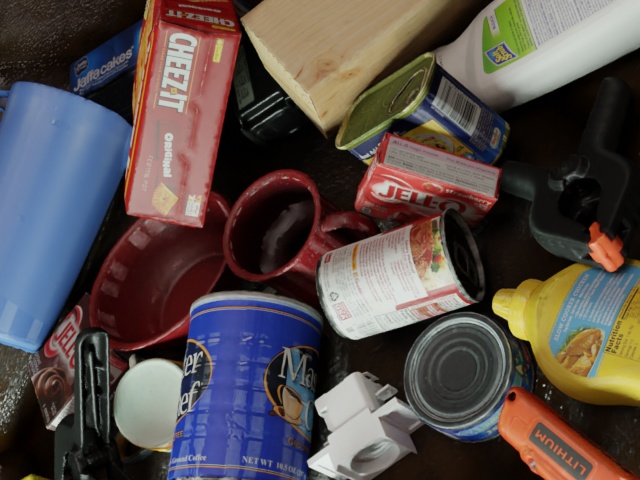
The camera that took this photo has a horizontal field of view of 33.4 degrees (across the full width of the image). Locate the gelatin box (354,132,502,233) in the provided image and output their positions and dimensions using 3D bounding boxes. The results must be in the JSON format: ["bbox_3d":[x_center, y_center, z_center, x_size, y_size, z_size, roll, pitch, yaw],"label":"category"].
[{"bbox_3d":[0.076,-0.035,0.763,0.073,0.089,0.030,114,172,-63],"label":"gelatin box"}]

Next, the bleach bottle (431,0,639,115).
[{"bbox_3d":[0.169,-0.161,0.794,0.251,0.068,0.102,-27,52,28],"label":"bleach bottle"}]

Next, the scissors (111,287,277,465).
[{"bbox_3d":[-0.120,0.100,0.913,0.202,0.016,0.096,-54,46,2],"label":"scissors"}]

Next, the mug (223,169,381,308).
[{"bbox_3d":[-0.005,0.001,0.830,0.117,0.081,0.093,-14,59,32],"label":"mug"}]

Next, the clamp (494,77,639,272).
[{"bbox_3d":[0.179,-0.046,0.716,0.120,0.039,0.171,-44,30,15],"label":"clamp"}]

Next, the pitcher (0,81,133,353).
[{"bbox_3d":[-0.284,-0.024,1.028,0.149,0.144,0.243,9,76,47],"label":"pitcher"}]

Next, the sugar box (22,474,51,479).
[{"bbox_3d":[-0.253,0.297,0.892,0.093,0.048,0.176,-32,50,21],"label":"sugar box"}]

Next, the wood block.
[{"bbox_3d":[0.054,-0.187,0.832,0.206,0.090,0.091,-39,71,-2],"label":"wood block"}]

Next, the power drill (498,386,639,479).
[{"bbox_3d":[0.096,0.186,0.655,0.185,0.057,0.188,38,95,30],"label":"power drill"}]

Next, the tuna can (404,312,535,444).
[{"bbox_3d":[0.101,0.093,0.730,0.086,0.033,0.086,-18,57,30],"label":"tuna can"}]

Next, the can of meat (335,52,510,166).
[{"bbox_3d":[0.076,-0.079,0.788,0.102,0.083,0.057,-27,34,49],"label":"can of meat"}]

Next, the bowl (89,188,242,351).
[{"bbox_3d":[-0.119,0.035,0.909,0.162,0.055,0.162,-25,43,26],"label":"bowl"}]

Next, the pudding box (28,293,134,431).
[{"bbox_3d":[-0.212,0.111,0.950,0.090,0.039,0.114,-52,35,5],"label":"pudding box"}]

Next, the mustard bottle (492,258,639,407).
[{"bbox_3d":[0.190,0.059,0.660,0.192,0.058,0.096,14,68,42],"label":"mustard bottle"}]

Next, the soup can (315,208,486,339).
[{"bbox_3d":[0.057,0.026,0.752,0.102,0.068,0.068,-20,56,25],"label":"soup can"}]

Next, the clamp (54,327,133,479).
[{"bbox_3d":[-0.178,0.164,0.840,0.210,0.036,0.164,-34,72,58],"label":"clamp"}]

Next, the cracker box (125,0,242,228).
[{"bbox_3d":[-0.119,-0.132,0.899,0.214,0.072,0.164,-105,26,-62],"label":"cracker box"}]

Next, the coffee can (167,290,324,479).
[{"bbox_3d":[-0.054,0.121,0.790,0.103,0.102,0.140,-12,60,34],"label":"coffee can"}]
